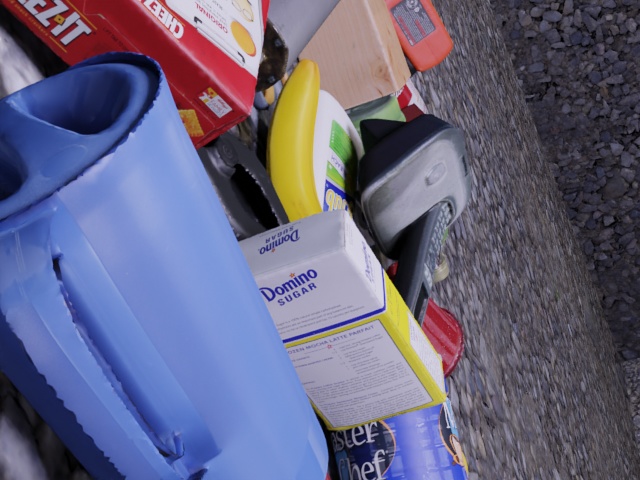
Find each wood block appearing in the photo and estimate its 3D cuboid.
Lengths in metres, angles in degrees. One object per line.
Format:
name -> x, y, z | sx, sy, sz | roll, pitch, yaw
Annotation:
wood block -> 0.013, -0.244, 1.095 | 0.090, 0.091, 0.206 | -56, 126, -67

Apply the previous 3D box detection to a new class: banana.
banana -> -0.010, -0.048, 0.810 | 0.037, 0.070, 0.198 | 40, 30, -55

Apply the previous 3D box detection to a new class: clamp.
clamp -> -0.081, -0.051, 0.713 | 0.210, 0.036, 0.164 | 56, 25, -19

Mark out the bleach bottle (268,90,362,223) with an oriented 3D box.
bleach bottle -> -0.006, 0.001, 0.873 | 0.102, 0.068, 0.251 | 54, 29, -50

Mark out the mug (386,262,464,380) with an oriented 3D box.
mug -> 0.077, 0.074, 0.998 | 0.081, 0.093, 0.117 | 45, 42, -45

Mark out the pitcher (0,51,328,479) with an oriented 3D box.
pitcher -> -0.084, 0.049, 0.500 | 0.149, 0.145, 0.242 | -52, 131, -35

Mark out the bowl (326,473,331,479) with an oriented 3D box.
bowl -> -0.030, 0.198, 0.634 | 0.162, 0.055, 0.162 | -17, 90, -72

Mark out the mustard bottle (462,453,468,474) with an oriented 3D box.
mustard bottle -> 0.105, 0.241, 0.985 | 0.096, 0.058, 0.191 | 57, 24, -25

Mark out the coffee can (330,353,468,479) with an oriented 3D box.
coffee can -> 0.062, 0.170, 0.853 | 0.102, 0.103, 0.140 | 24, 52, -66

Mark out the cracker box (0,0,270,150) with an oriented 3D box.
cracker box -> -0.110, -0.174, 0.660 | 0.164, 0.072, 0.213 | 44, 31, -29

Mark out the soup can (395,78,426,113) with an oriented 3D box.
soup can -> 0.078, -0.170, 1.253 | 0.102, 0.069, 0.068 | 47, 32, -54

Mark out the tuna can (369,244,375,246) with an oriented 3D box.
tuna can -> 0.045, -0.036, 1.094 | 0.086, 0.034, 0.086 | -17, 90, -72

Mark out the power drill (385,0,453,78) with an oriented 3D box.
power drill -> 0.087, -0.253, 1.258 | 0.184, 0.057, 0.188 | 52, -3, -26

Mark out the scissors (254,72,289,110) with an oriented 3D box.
scissors -> -0.067, -0.198, 0.939 | 0.096, 0.016, 0.202 | -60, 130, -64

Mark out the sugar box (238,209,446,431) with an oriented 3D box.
sugar box -> 0.011, 0.059, 0.719 | 0.048, 0.093, 0.176 | -90, 155, -46

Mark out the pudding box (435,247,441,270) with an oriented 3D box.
pudding box -> 0.089, -0.032, 1.095 | 0.090, 0.039, 0.113 | -71, 140, -61

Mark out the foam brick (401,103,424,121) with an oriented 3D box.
foam brick -> 0.104, -0.107, 1.237 | 0.053, 0.051, 0.078 | 51, -19, 35
